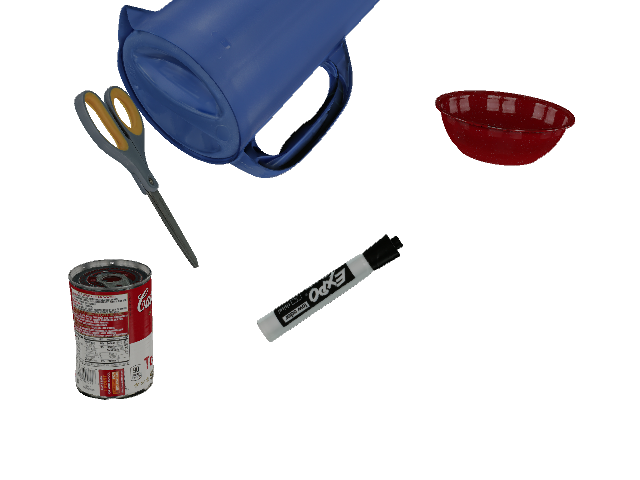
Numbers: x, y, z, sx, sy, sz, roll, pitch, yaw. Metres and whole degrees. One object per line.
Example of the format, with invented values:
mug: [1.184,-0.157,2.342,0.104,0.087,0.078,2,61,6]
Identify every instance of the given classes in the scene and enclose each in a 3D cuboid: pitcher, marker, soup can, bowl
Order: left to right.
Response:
soup can: [-0.176,0.075,0.900,0.068,0.102,0.068,1,19,-1]
pitcher: [-0.040,-0.179,0.915,0.145,0.149,0.242,25,57,31]
marker: [0.008,0.034,0.783,0.121,0.020,0.020,-34,-2,3]
bowl: [0.210,-0.128,1.240,0.162,0.055,0.162,4,23,-2]

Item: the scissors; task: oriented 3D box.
scissors: [-0.171,-0.072,1.061,0.016,0.201,0.096,-24,27,25]
